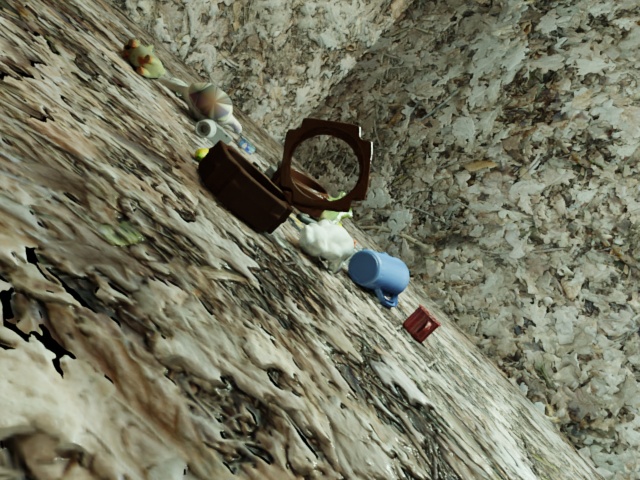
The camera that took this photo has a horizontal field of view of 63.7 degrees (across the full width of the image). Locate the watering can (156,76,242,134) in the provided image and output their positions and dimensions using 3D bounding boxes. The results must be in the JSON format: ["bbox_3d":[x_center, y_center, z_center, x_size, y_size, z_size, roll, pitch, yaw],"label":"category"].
[{"bbox_3d":[-0.405,-0.463,1.701,0.346,0.105,0.224,33,-8,-13],"label":"watering can"}]

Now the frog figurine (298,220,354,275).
[{"bbox_3d":[0.012,-0.002,1.330,0.156,0.122,0.141,53,18,-41],"label":"frog figurine"}]

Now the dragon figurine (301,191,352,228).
[{"bbox_3d":[0.006,-0.098,1.950,0.242,0.120,0.420,15,39,-31],"label":"dragon figurine"}]
